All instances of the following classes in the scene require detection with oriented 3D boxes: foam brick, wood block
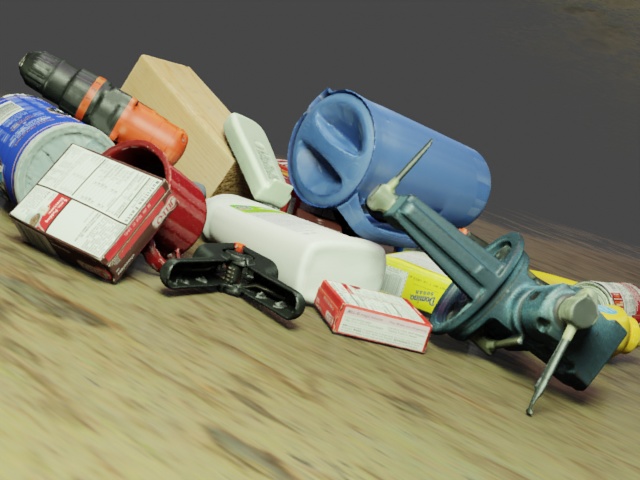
[{"bbox_3d":[-0.008,0.001,1.166,0.053,0.051,0.078,16,9,-4],"label":"foam brick"},{"bbox_3d":[-0.152,-0.119,1.278,0.090,0.091,0.206,5,37,-53],"label":"wood block"}]

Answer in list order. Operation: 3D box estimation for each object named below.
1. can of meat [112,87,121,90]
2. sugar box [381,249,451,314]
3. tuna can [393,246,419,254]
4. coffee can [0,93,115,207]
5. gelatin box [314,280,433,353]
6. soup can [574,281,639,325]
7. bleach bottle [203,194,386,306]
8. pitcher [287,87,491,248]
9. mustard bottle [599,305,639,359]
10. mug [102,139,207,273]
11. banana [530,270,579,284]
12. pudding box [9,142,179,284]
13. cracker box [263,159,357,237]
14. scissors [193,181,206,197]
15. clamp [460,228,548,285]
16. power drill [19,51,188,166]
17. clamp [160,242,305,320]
[{"bbox_3d":[-0.257,-0.140,1.405,0.084,0.102,0.057,25,11,30],"label":"can of meat"},{"bbox_3d":[0.124,0.046,1.163,0.093,0.048,0.176,21,6,20],"label":"sugar box"},{"bbox_3d":[0.135,0.012,1.340,0.086,0.034,0.086,7,-4,0],"label":"tuna can"},{"bbox_3d":[-0.262,-0.074,1.007,0.102,0.103,0.140,9,12,-39],"label":"coffee can"},{"bbox_3d":[0.046,0.067,0.946,0.089,0.030,0.073,14,11,-17],"label":"gelatin box"},{"bbox_3d":[0.335,0.082,1.249,0.069,0.068,0.102,25,13,39],"label":"soup can"},{"bbox_3d":[-0.045,0.000,1.082,0.102,0.068,0.251,7,11,-34],"label":"bleach bottle"},{"bbox_3d":[0.091,-0.072,1.238,0.242,0.149,0.145,13,6,-44],"label":"pitcher"},{"bbox_3d":[0.263,0.087,1.117,0.191,0.058,0.096,13,-3,-23],"label":"mustard bottle"},{"bbox_3d":[-0.149,-0.022,0.948,0.081,0.093,0.117,40,24,-59],"label":"mug"},{"bbox_3d":[0.329,0.075,1.388,0.198,0.037,0.070,18,-9,-1],"label":"banana"},{"bbox_3d":[-0.187,-0.025,0.884,0.114,0.090,0.039,23,-27,27],"label":"pudding box"},{"bbox_3d":[-0.054,-0.064,1.400,0.164,0.072,0.213,23,11,28],"label":"cracker box"},{"bbox_3d":[-0.158,-0.060,1.088,0.096,0.016,0.202,-5,-12,-13],"label":"scissors"},{"bbox_3d":[0.225,0.039,1.281,0.165,0.036,0.209,25,-4,37],"label":"clamp"},{"bbox_3d":[-0.225,-0.135,1.141,0.184,0.057,0.188,32,1,-6],"label":"power drill"},{"bbox_3d":[-0.084,0.027,0.929,0.120,0.039,0.171,20,5,-15],"label":"clamp"}]
